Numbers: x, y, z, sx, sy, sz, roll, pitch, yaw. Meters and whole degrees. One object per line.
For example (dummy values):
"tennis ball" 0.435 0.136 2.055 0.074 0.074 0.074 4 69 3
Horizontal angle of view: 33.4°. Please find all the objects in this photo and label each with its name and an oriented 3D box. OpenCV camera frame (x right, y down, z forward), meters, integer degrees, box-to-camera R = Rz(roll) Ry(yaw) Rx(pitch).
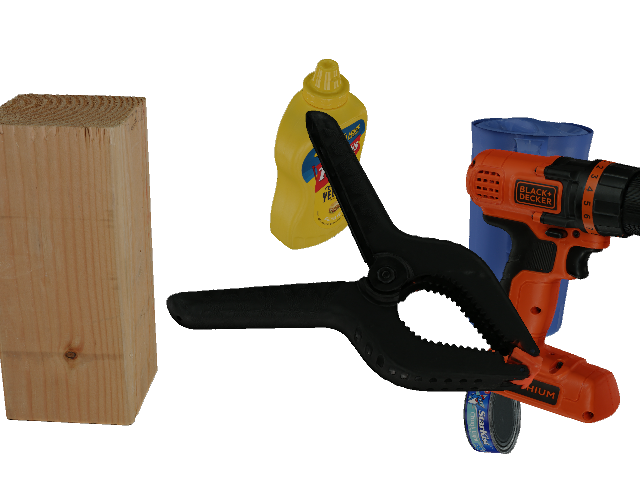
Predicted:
"wood block" -0.166 0.012 0.723 0.091 0.206 0.090 2 20 3
"clamp" 0.027 0.032 0.625 0.210 0.164 0.036 36 -21 14
"mustard bottle" 0.000 -0.084 0.978 0.096 0.192 0.058 -31 55 -30
"pitcher" 0.227 -0.014 1.200 0.149 0.243 0.145 -7 17 -33
"tuna can" 0.189 0.190 1.172 0.034 0.086 0.086 -3 -2 32
"power drill" 0.187 0.032 0.775 0.185 0.188 0.057 15 19 39
